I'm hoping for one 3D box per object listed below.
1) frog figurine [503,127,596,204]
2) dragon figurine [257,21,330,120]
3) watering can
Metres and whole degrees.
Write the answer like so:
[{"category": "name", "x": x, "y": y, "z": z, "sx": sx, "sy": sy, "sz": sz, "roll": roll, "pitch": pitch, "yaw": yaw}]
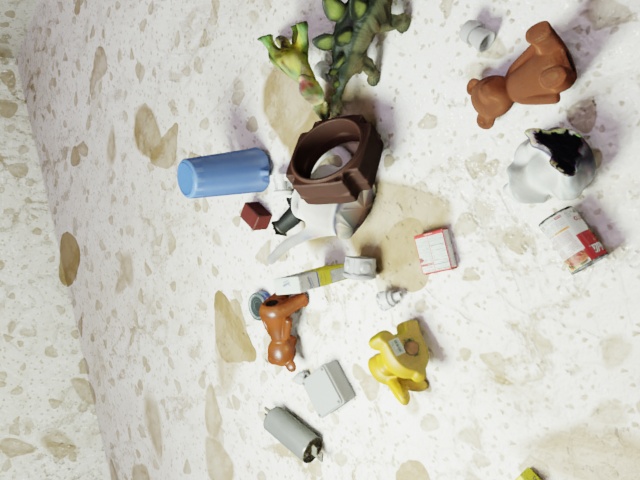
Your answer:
[{"category": "frog figurine", "x": 0.403, "y": -0.118, "z": 0.915, "sx": 0.139, "sy": 0.124, "sz": 0.156, "roll": 43, "pitch": 158, "yaw": 24}, {"category": "dragon figurine", "x": -0.048, "y": -0.401, "z": 1.259, "sx": 0.122, "sy": 0.416, "sz": 0.240, "roll": -24, "pitch": 108, "yaw": 5}, {"category": "watering can", "x": 0.004, "y": -0.063, "z": 1.261, "sx": 0.226, "sy": 0.103, "sz": 0.347, "roll": 27, "pitch": 92, "yaw": 41}]
